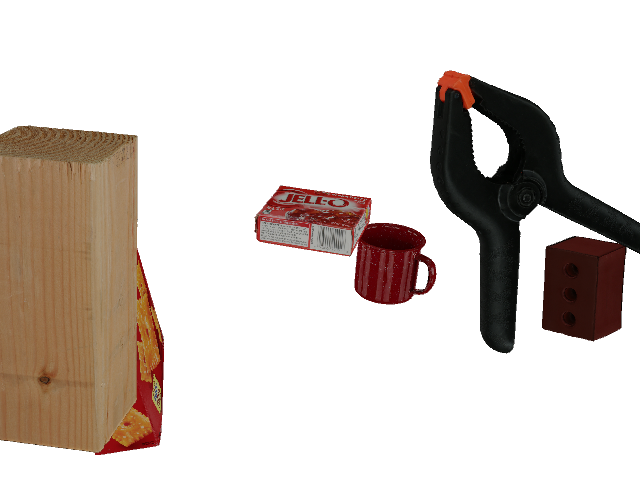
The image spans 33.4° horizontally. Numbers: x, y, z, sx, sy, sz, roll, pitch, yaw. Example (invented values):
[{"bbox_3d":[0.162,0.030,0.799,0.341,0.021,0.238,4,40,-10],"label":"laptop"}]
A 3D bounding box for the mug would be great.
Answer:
[{"bbox_3d":[0.098,0.035,1.398,0.117,0.081,0.093,17,26,26],"label":"mug"}]

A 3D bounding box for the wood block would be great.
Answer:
[{"bbox_3d":[-0.183,0.032,0.748,0.091,0.206,0.090,6,18,7],"label":"wood block"}]

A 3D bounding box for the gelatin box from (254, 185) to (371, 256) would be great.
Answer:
[{"bbox_3d":[-0.006,-0.020,0.952,0.089,0.030,0.073,9,26,13],"label":"gelatin box"}]

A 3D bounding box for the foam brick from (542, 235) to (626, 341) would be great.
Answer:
[{"bbox_3d":[0.228,0.041,0.924,0.053,0.078,0.051,12,20,40],"label":"foam brick"}]

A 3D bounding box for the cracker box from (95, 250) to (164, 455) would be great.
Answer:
[{"bbox_3d":[-0.199,0.066,0.990,0.072,0.214,0.164,-8,39,-1],"label":"cracker box"}]

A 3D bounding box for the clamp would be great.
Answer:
[{"bbox_3d":[0.110,-0.018,0.633,0.120,0.171,0.039,-44,17,-8],"label":"clamp"}]
